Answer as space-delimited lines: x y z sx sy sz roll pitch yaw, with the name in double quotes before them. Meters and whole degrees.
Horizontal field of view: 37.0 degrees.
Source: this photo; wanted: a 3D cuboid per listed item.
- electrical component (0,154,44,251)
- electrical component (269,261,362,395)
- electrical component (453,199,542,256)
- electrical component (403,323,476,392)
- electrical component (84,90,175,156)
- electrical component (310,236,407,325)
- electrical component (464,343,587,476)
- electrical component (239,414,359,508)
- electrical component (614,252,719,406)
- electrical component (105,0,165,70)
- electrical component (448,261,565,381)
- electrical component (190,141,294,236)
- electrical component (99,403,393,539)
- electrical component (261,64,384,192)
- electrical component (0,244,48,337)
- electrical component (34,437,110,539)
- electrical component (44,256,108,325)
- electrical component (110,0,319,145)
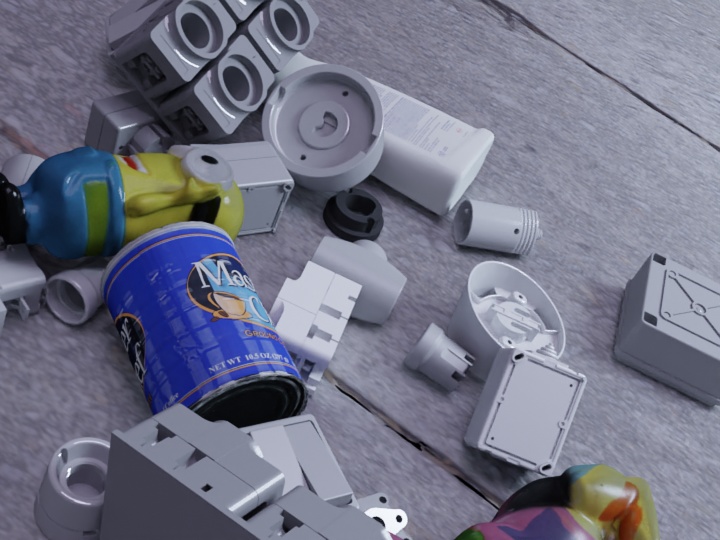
"electrical component" -0.260 -0.046 0.819 0.043 0.043 0.081 14 43 -13
"electrical component" -0.042 0.042 0.832 0.056 0.050 0.089 25 42 -2
"electrical component" 0.133 -0.039 1.005 0.081 0.043 0.043 9 45 -19
"electrical component" 0.064 0.071 0.865 0.046 0.040 0.040 36 42 3
"electrical component" -0.184 -0.111 0.919 0.066 0.047 0.076 -26 63 -41
"electrical component" 0.000 0.000 0.901 0.077 0.043 0.079 27 33 2
"electrical component" 0.127 0.101 0.823 0.062 0.061 0.096 23 84 -4
"electrical component" -0.045 0.150 0.715 0.062 0.061 0.096 -8 52 -32
"electrical component" 0.296 0.053 0.984 0.109 0.056 0.108 26 42 0
"electrical component" -0.194 -0.216 0.989 0.061 0.096 0.061 44 23 -46
"electrical component" 0.123 0.047 0.898 0.099 0.064 0.099 14 43 -13
"electrical component" -0.104 -0.070 0.906 0.096 0.061 0.061 -9 52 -33
"electrical component" -0.062 0.169 0.619 0.186 0.105 0.060 29 32 26
"electrical component" -0.029 -0.121 0.959 0.108 0.060 0.108 -2 72 7
"electrical component" -0.261 0.011 0.763 0.064 0.042 0.081 -16 57 -41
"electrical component" -0.173 0.138 0.674 0.055 0.047 0.055 14 43 -13
"electrical component" -0.202 0.013 0.793 0.040 0.040 0.046 34 36 9
"electrical component" -0.117 -0.204 0.937 0.105 0.060 0.186 52 45 -24
